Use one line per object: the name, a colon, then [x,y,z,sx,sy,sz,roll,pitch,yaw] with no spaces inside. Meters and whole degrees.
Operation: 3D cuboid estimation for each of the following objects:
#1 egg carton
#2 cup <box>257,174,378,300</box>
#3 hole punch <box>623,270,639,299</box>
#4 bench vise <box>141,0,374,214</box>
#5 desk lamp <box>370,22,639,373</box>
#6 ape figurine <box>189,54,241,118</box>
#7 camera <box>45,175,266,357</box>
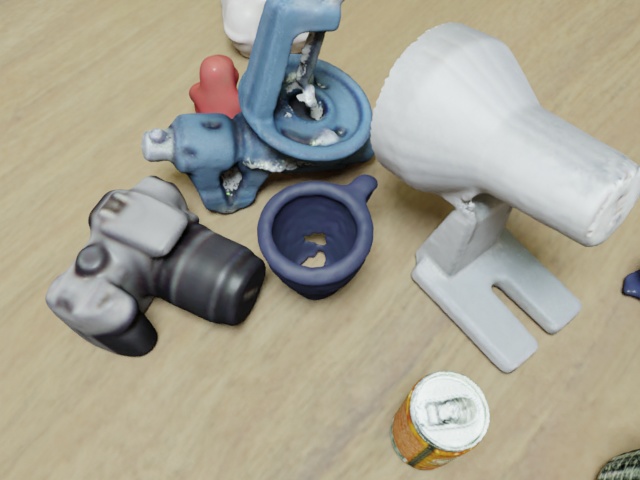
egg carton: [-0.059,-0.276,0.643,0.107,0.069,0.150,-9,63,-5]
cup: [0.004,0.002,0.488,0.091,0.095,0.118,38,69,17]
hole punch: [0.335,0.035,0.478,0.109,0.091,0.101,-22,65,-11]
bench vise: [-0.041,-0.107,0.472,0.208,0.220,0.121,-32,67,-16]
desk lamp: [0.135,-0.030,0.439,0.118,0.213,0.203,-36,69,-17]
ape figurine: [-0.094,-0.143,0.562,0.077,0.092,0.076,20,64,9]
camera: [-0.125,0.027,0.469,0.136,0.101,0.143,23,65,11]
